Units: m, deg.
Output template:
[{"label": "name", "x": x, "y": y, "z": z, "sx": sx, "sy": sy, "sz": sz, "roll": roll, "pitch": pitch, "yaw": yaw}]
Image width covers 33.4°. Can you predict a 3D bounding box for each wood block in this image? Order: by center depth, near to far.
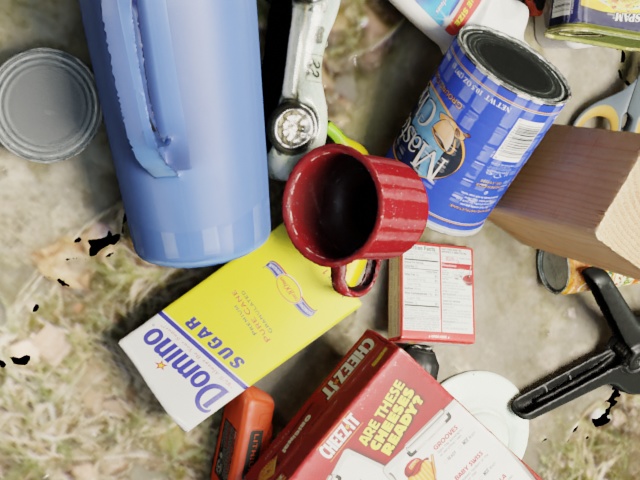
[{"label": "wood block", "x": 0.219, "y": -0.036, "z": 0.886, "sx": 0.090, "sy": 0.206, "sz": 0.091, "roll": 32, "pitch": 87, "yaw": -23}]

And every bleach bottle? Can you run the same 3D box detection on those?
[{"label": "bleach bottle", "x": 0.095, "y": -0.229, "z": 0.862, "sx": 0.103, "sy": 0.068, "sz": 0.250, "roll": -44, "pitch": 117, "yaw": 12}]

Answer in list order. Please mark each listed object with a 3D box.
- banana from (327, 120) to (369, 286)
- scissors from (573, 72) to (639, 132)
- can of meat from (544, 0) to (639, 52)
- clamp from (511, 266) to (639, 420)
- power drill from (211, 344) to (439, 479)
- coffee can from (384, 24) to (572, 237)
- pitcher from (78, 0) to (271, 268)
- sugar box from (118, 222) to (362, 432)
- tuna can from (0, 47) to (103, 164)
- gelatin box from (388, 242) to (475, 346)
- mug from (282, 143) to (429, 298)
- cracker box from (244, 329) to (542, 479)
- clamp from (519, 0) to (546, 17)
[{"label": "banana", "x": 0.012, "y": 0.001, "z": 0.909, "sx": 0.069, "sy": 0.037, "sz": 0.198, "roll": 10, "pitch": 96, "yaw": -15}, {"label": "scissors", "x": 0.282, "y": -0.150, "z": 0.975, "sx": 0.096, "sy": 0.016, "sz": 0.202, "roll": 5, "pitch": 88, "yaw": 15}, {"label": "can of meat", "x": 0.241, "y": -0.205, "z": 0.880, "sx": 0.102, "sy": 0.057, "sz": 0.084, "roll": 5, "pitch": 93, "yaw": -15}, {"label": "clamp", "x": 0.291, "y": 0.097, "z": 1.010, "sx": 0.209, "sy": 0.036, "sz": 0.165, "roll": 1, "pitch": 122, "yaw": -28}, {"label": "power drill", "x": 0.009, "y": 0.170, "z": 0.926, "sx": 0.187, "sy": 0.057, "sz": 0.184, "roll": 11, "pitch": 95, "yaw": -21}, {"label": "coffee can", "x": 0.122, "y": -0.087, "z": 0.866, "sx": 0.102, "sy": 0.103, "sz": 0.140, "roll": 15, "pitch": 126, "yaw": -22}, {"label": "pitcher", "x": -0.105, "y": -0.104, "z": 0.785, "sx": 0.149, "sy": 0.145, "sz": 0.243, "roll": -18, "pitch": 111, "yaw": -32}, {"label": "sugar box", "x": -0.064, "y": 0.067, "z": 0.860, "sx": 0.176, "sy": 0.048, "sz": 0.093, "roll": -37, "pitch": 88, "yaw": -4}, {"label": "tuna can", "x": -0.209, "y": -0.102, "z": 0.807, "sx": 0.086, "sy": 0.034, "sz": 0.086, "roll": -4, "pitch": 101, "yaw": -20}, {"label": "gelatin box", "x": 0.098, "y": 0.047, "z": 0.939, "sx": 0.073, "sy": 0.030, "sz": 0.089, "roll": 5, "pitch": 77, "yaw": -22}, {"label": "mug", "x": 0.031, "y": -0.013, "z": 0.828, "sx": 0.081, "sy": 0.093, "sz": 0.117, "roll": 1, "pitch": 91, "yaw": -54}, {"label": "cracker box", "x": 0.069, "y": 0.203, "z": 0.889, "sx": 0.213, "sy": 0.072, "sz": 0.164, "roll": 43, "pitch": 83, "yaw": -24}, {"label": "clamp", "x": 0.140, "y": -0.263, "z": 0.895, "sx": 0.120, "sy": 0.039, "sz": 0.171, "roll": -7, "pitch": 122, "yaw": 25}]
